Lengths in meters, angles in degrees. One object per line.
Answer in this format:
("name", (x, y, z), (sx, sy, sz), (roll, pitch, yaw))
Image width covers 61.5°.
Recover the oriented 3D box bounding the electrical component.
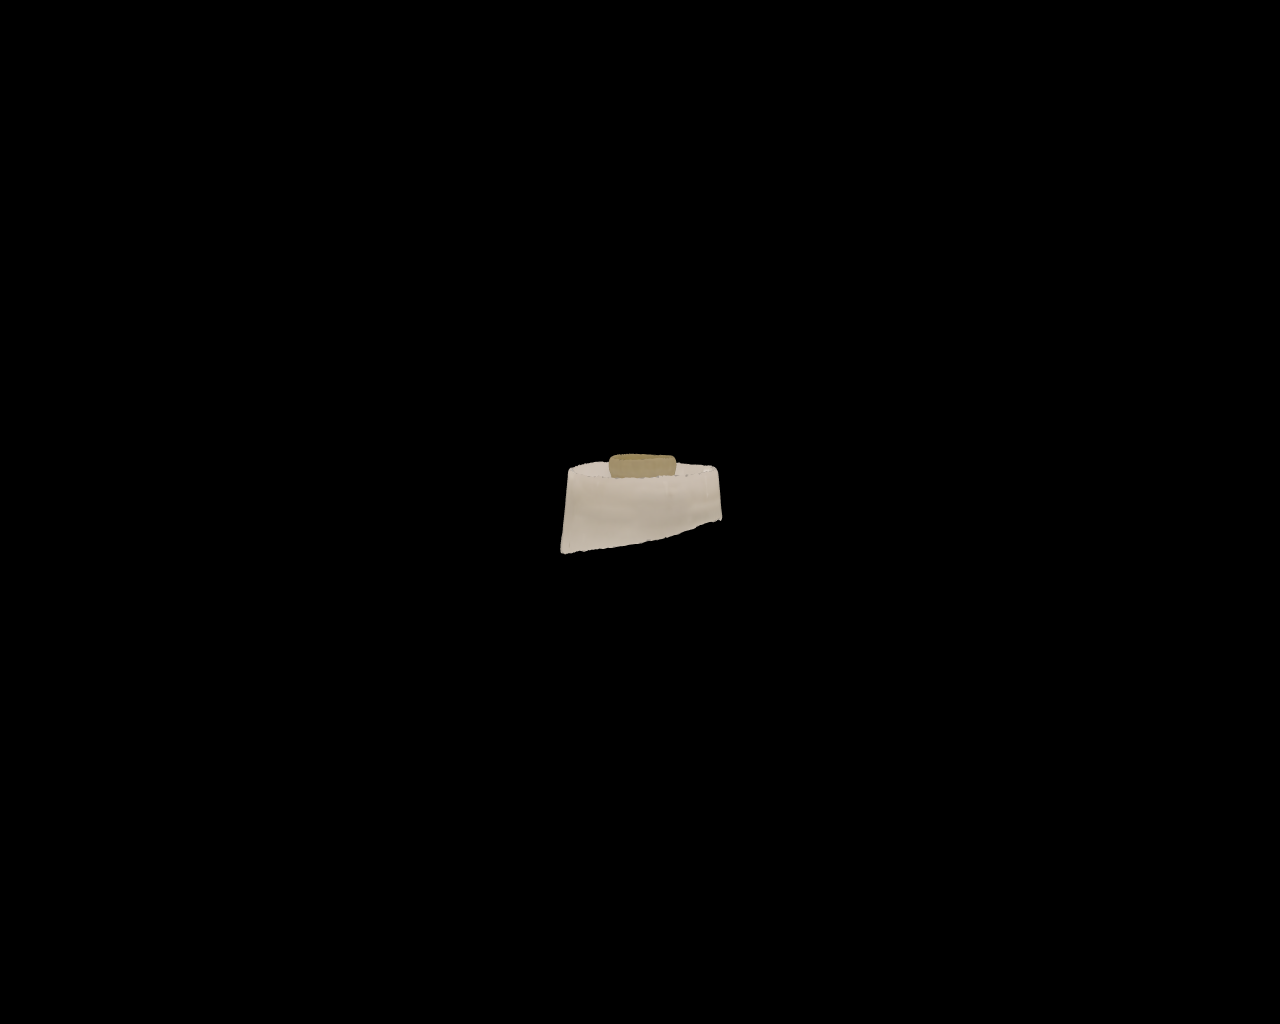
("electrical component", (0.001, -0.003, 0.650), (0.099, 0.064, 0.099), (0, 9, 0))
